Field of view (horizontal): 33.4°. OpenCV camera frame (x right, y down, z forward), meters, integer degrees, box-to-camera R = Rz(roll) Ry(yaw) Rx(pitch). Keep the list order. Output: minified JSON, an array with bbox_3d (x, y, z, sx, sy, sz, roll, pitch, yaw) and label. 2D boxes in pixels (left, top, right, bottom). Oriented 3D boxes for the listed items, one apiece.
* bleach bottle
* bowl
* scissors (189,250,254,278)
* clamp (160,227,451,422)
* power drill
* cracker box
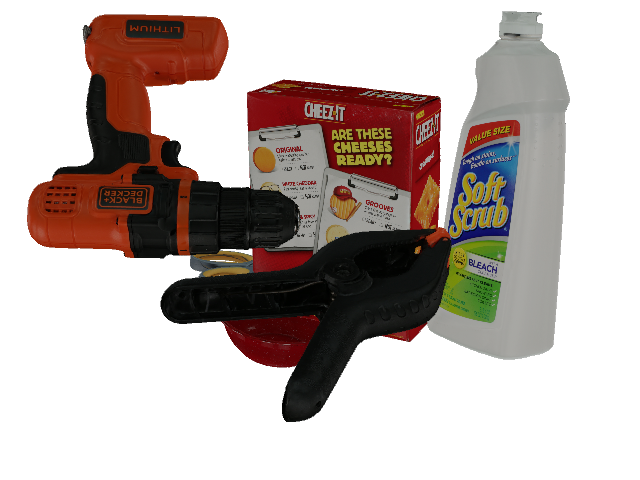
[{"bbox_3d":[0.136,-0.044,0.801,0.067,0.251,0.103,-8,16,-34],"label":"bleach bottle"},{"bbox_3d":[-0.053,0.115,1.357,0.162,0.055,0.162,5,23,-2],"label":"bowl"},{"bbox_3d":[-0.044,0.036,1.145,0.202,0.016,0.096,5,21,6],"label":"scissors"},{"bbox_3d":[0.013,0.038,0.577,0.171,0.039,0.120,-19,44,-25],"label":"clamp"},{"bbox_3d":[-0.106,-0.074,0.759,0.184,0.187,0.057,2,-32,-4],"label":"power drill"},{"bbox_3d":[0.022,-0.030,0.969,0.164,0.214,0.072,11,24,26],"label":"cracker box"}]
